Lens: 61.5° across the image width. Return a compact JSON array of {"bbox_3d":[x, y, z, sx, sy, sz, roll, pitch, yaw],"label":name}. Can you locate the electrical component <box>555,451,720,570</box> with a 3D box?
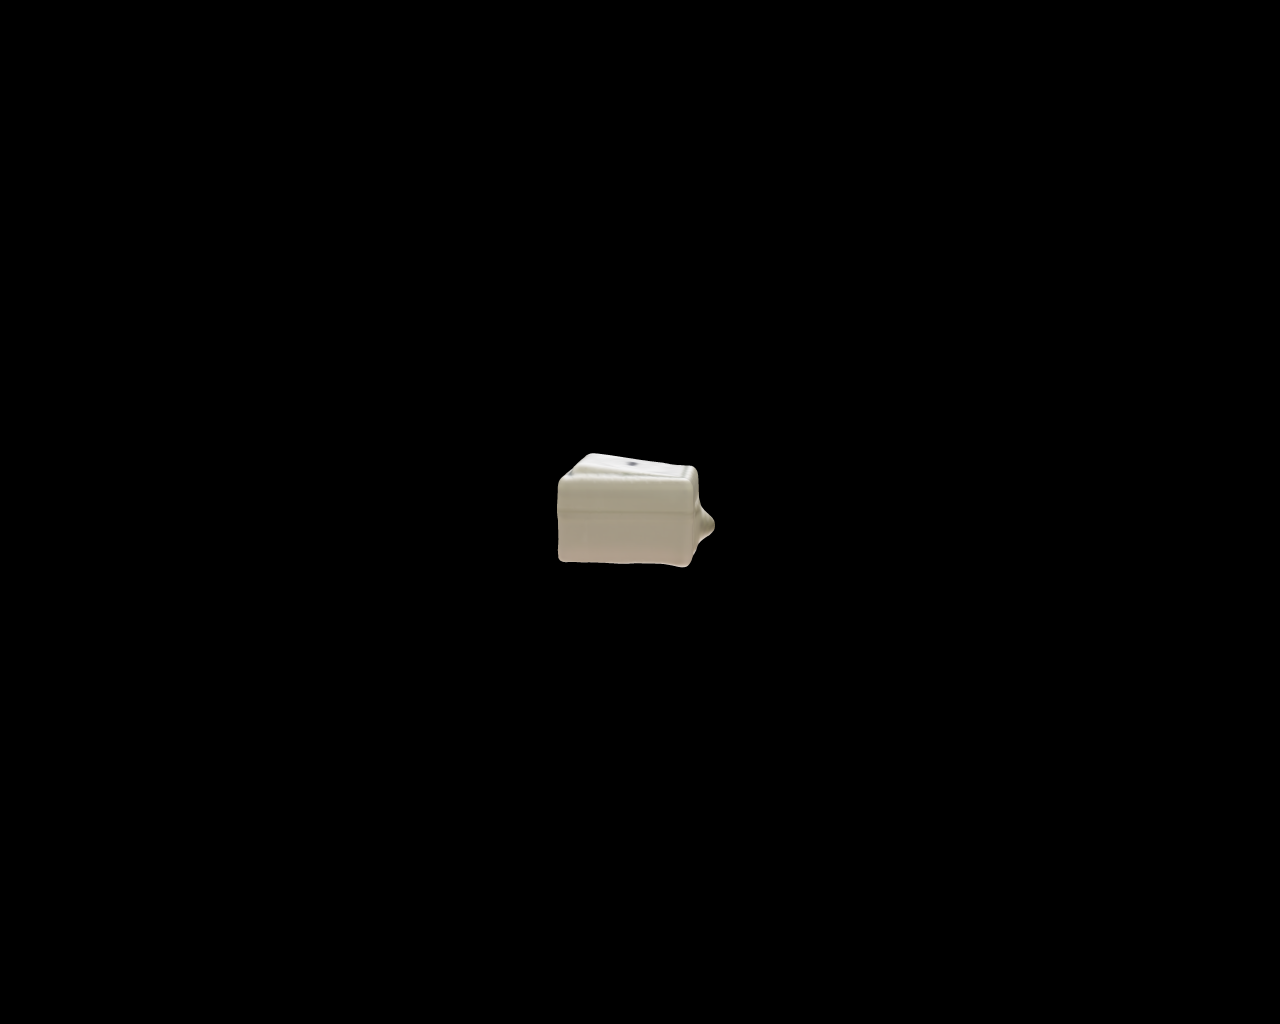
[{"bbox_3d":[0.001,-0.003,0.650,0.096,0.061,0.062,1,12,7],"label":"electrical component"}]
